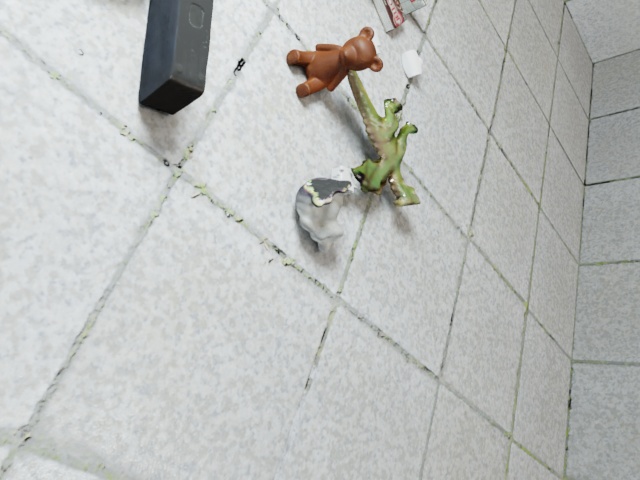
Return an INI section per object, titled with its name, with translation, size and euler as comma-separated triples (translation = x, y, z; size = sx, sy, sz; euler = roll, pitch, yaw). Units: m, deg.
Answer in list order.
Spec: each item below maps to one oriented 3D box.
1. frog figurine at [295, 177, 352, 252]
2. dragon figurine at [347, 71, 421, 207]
[frog figurine]
translation = 0.004, -0.060, 1.192
size = 0.140, 0.123, 0.155
euler = -56, 159, -46
[dragon figurine]
translation = 0.148, -0.236, 1.337
size = 0.404, 0.121, 0.248
euler = 42, 52, -33
